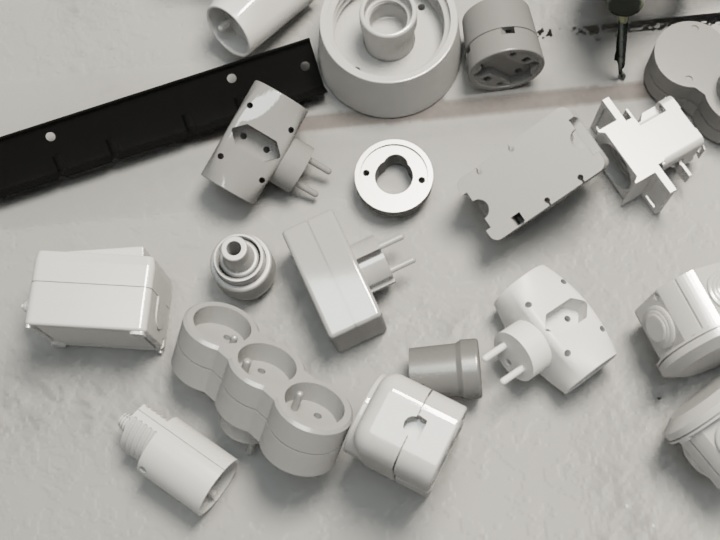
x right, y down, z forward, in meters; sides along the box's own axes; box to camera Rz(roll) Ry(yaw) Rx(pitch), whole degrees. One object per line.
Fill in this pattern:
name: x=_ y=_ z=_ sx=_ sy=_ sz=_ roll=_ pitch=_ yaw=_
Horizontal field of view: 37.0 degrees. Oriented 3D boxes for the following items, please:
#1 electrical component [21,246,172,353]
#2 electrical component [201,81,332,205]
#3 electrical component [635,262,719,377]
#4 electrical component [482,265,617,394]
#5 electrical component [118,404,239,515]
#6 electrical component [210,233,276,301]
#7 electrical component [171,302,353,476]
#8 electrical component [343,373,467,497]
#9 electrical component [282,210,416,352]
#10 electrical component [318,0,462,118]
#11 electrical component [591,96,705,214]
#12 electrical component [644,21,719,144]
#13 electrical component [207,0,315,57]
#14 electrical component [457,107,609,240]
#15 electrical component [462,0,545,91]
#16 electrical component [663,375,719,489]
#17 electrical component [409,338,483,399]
electrical component: x=-0.182 y=0.018 z=0.731 sx=0.096 sy=0.061 sz=0.061 roll=3 pitch=74 yaw=4
electrical component: x=-0.059 y=-0.081 z=0.762 sx=0.079 sy=0.043 sz=0.077 roll=30 pitch=92 yaw=-11
electrical component: x=0.224 y=0.033 z=0.699 sx=0.080 sy=0.080 sz=0.051 roll=-22 pitch=68 yaw=-4
electrical component: x=0.116 y=0.048 z=0.712 sx=0.079 sy=0.043 sz=0.077 roll=-30 pitch=74 yaw=-25
electrical component: x=-0.125 y=0.120 z=0.708 sx=0.081 sy=0.043 sz=0.043 roll=33 pitch=78 yaw=12
electrical component: x=-0.081 y=-0.005 z=0.733 sx=0.043 sy=0.062 sz=0.043 roll=-1 pitch=73 yaw=2
electrical component: x=-0.070 y=0.089 z=0.707 sx=0.138 sy=0.073 sz=0.052 roll=37 pitch=35 yaw=25
electrical component: x=0.028 y=0.103 z=0.678 sx=0.059 sy=0.095 sz=0.053 roll=26 pitch=76 yaw=10
electrical component: x=0.000 y=0.000 z=0.736 sx=0.076 sy=0.047 sz=0.083 roll=-25 pitch=72 yaw=-1
electrical component: x=0.021 y=-0.172 z=0.779 sx=0.108 sy=0.060 sz=0.108 roll=-1 pitch=73 yaw=3
electrical component: x=0.201 y=-0.086 z=0.755 sx=0.064 sy=0.042 sz=0.081 roll=-29 pitch=75 yaw=-10
electrical component: x=0.265 y=-0.124 z=0.746 sx=0.138 sy=0.073 sz=0.052 roll=39 pitch=79 yaw=13
electrical component: x=-0.076 y=-0.209 z=0.779 sx=0.044 sy=0.079 sz=0.077 roll=23 pitch=58 yaw=40
electrical component: x=0.119 y=-0.066 z=0.734 sx=0.089 sy=0.056 sz=0.050 roll=-35 pitch=86 yaw=17
electrical component: x=0.102 y=-0.164 z=0.777 sx=0.055 sy=0.055 sz=0.047 roll=-8 pitch=70 yaw=0
electrical component: x=0.237 y=0.096 z=0.680 sx=0.080 sy=0.080 sz=0.051 roll=-37 pitch=80 yaw=-8
electrical component: x=0.057 y=0.067 z=0.718 sx=0.046 sy=0.040 sz=0.040 roll=-5 pitch=73 yaw=7
